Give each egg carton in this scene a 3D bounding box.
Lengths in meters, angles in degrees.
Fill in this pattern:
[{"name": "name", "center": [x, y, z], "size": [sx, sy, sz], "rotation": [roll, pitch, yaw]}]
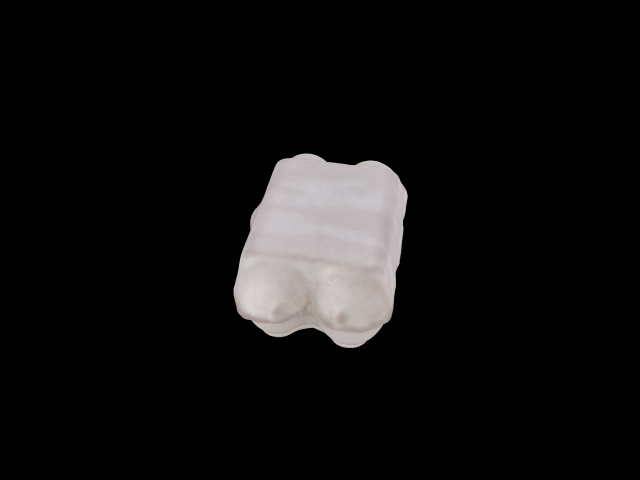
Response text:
[{"name": "egg carton", "center": [0.004, 0.001, 0.400], "size": [0.107, 0.069, 0.150], "rotation": [7, 47, 7]}]
